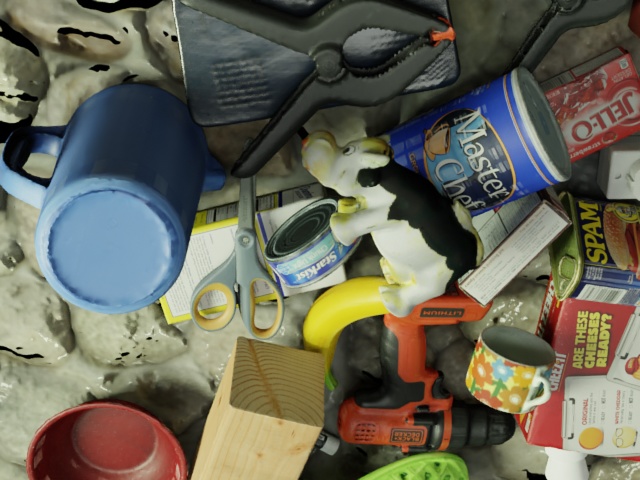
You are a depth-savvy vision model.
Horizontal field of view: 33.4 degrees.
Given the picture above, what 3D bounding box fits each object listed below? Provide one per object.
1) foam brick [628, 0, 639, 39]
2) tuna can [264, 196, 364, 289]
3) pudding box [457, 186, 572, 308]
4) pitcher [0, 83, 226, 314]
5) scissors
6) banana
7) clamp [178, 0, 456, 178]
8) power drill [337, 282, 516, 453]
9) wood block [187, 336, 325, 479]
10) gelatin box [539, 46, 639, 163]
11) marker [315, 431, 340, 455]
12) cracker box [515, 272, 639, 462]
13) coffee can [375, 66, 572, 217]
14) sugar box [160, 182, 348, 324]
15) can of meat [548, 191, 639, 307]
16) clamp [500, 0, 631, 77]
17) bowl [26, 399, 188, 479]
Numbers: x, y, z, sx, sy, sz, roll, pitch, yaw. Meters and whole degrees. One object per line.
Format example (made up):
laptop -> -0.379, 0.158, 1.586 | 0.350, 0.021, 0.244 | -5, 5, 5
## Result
foam brick -> 0.297, -0.189, 0.889 | 0.051, 0.078, 0.053 | 5, 118, -5
tuna can -> -0.006, 0.001, 0.923 | 0.086, 0.086, 0.033 | -32, 112, 14
pudding box -> 0.169, -0.004, 0.970 | 0.039, 0.090, 0.114 | 35, 110, -16
pitcher -> -0.168, -0.038, 0.860 | 0.149, 0.243, 0.145 | -29, 110, 6
scissors -> -0.084, 0.008, 0.958 | 0.096, 0.016, 0.202 | -12, 118, 2
banana -> 0.026, 0.074, 1.000 | 0.069, 0.037, 0.198 | 35, 143, 1
clamp -> 0.003, -0.134, 0.849 | 0.210, 0.036, 0.164 | -7, 119, 1
power drill -> 0.117, 0.126, 1.051 | 0.184, 0.057, 0.188 | 3, 115, -10
wood block -> -0.068, 0.203, 1.040 | 0.090, 0.091, 0.206 | 14, 129, -10
gelatin box -> 0.243, -0.119, 0.948 | 0.089, 0.030, 0.073 | -25, 114, 11
marker -> -0.035, 0.188, 1.100 | 0.121, 0.020, 0.020 | 30, 112, -14
cracker box -> 0.314, 0.128, 1.040 | 0.213, 0.072, 0.164 | 10, 105, -5
coffee can -> 0.129, -0.072, 0.913 | 0.140, 0.102, 0.102 | -23, 115, 24
sugar box -> -0.070, 0.012, 0.998 | 0.176, 0.048, 0.093 | -14, 116, 1
can of meat -> 0.259, 0.010, 0.973 | 0.084, 0.102, 0.057 | 8, 142, -8
clamp -> 0.195, -0.213, 0.896 | 0.171, 0.039, 0.120 | -34, 120, 13
bowl -> -0.214, 0.219, 1.090 | 0.162, 0.055, 0.162 | 0, 116, -1
